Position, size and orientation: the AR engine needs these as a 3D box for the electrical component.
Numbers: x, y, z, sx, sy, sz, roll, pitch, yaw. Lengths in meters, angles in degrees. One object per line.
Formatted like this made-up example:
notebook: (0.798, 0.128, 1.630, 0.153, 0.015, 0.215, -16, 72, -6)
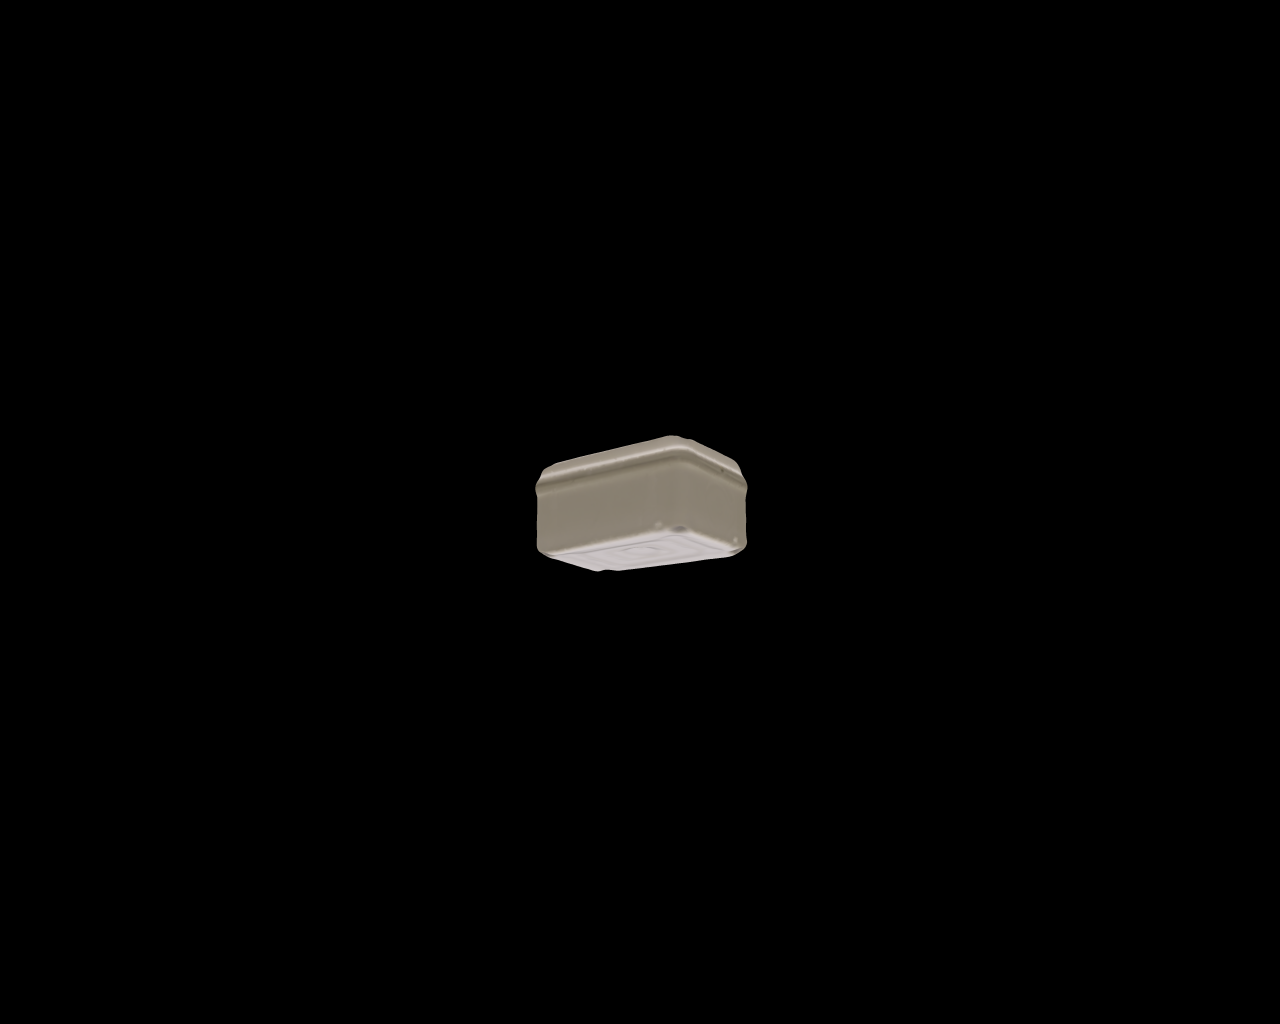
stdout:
electrical component: (0.001, -0.003, 0.650, 0.113, 0.057, 0.078, -10, -18, 33)
